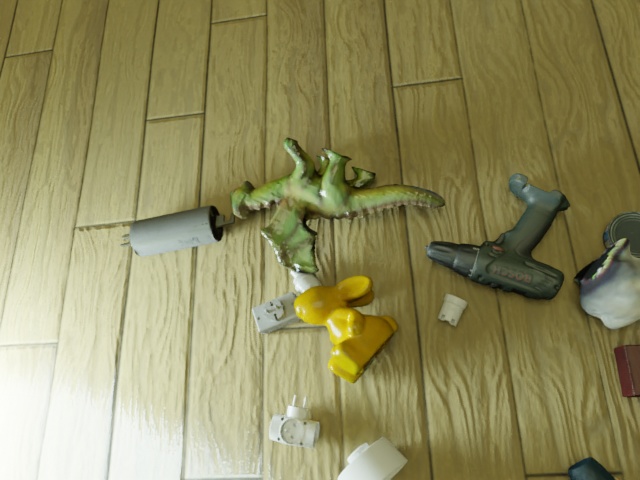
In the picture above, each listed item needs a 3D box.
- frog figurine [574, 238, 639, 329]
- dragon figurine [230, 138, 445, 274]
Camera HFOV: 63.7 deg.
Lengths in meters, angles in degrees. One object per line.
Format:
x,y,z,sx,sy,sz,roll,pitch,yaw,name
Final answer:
0.507,0.092,0.822,0.160,0.124,0.135,41,115,12,frog figurine
0.003,-0.049,0.981,0.412,0.121,0.244,22,83,20,dragon figurine
